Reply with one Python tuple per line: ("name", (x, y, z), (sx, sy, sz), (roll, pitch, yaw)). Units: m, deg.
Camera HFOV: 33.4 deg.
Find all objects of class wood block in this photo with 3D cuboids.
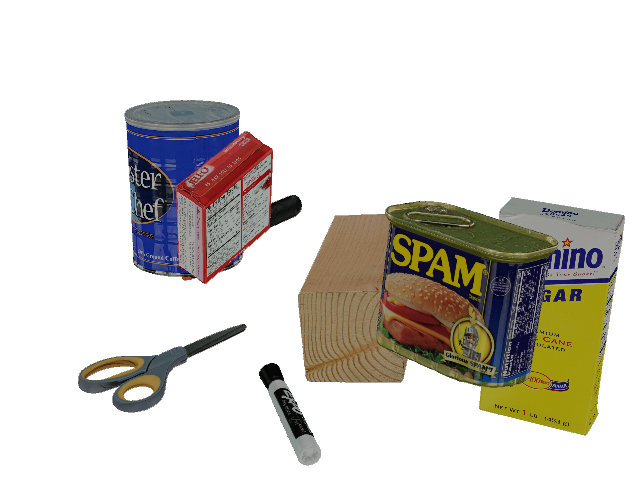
("wood block", (0.044, 0.049, 1.024), (0.091, 0.090, 0.206), (-1, 21, 10))

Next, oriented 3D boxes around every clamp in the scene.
("clamp", (-0.098, -0.012, 1.215), (0.120, 0.039, 0.171), (-1, 35, 25))

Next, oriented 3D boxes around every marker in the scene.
("marker", (-0.027, 0.137, 0.866), (0.020, 0.020, 0.121), (0, 27, -20))

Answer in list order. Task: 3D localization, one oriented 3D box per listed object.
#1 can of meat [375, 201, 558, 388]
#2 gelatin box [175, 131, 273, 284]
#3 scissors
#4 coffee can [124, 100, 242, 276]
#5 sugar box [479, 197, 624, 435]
("can of meat", (0.082, 0.031, 0.626), (0.057, 0.084, 0.102), (-11, 23, -43))
("gelatin box", (-0.068, -0.023, 0.756), (0.030, 0.089, 0.073), (33, 55, 21))
("scissors", (-0.146, 0.130, 1.096), (0.201, 0.016, 0.096), (-12, 31, -28))
("coffee can", (-0.124, -0.050, 0.975), (0.103, 0.140, 0.103), (0, 19, 0))
("sugar box", (0.183, 0.060, 0.852), (0.093, 0.176, 0.048), (10, 23, 23))
